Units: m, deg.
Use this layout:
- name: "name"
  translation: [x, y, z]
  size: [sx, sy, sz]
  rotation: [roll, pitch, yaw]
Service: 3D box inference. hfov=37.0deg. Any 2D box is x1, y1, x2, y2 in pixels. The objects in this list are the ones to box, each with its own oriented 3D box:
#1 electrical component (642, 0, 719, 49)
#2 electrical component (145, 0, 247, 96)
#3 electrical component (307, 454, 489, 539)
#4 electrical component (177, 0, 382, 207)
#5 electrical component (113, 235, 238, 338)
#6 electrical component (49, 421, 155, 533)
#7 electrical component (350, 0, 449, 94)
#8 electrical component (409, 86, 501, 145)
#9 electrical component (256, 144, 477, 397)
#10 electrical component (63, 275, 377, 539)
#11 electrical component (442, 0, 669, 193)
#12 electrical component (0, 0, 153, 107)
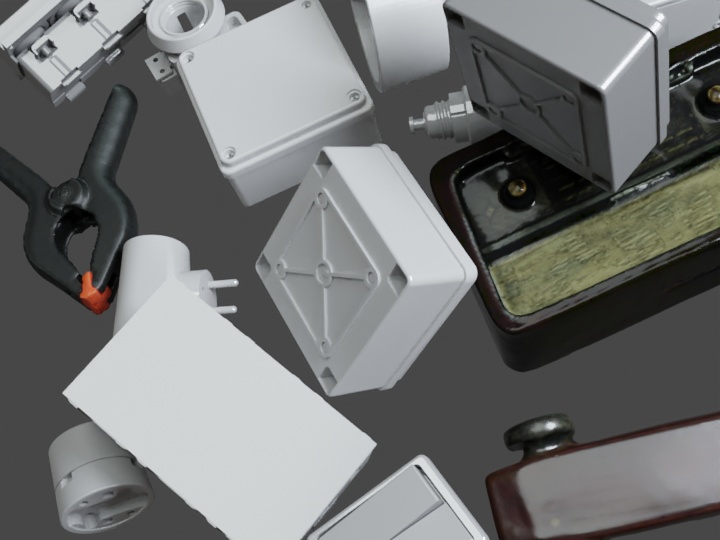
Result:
- name: "electrical component"
  translation: [0.196, -0.175, 0.689]
  size: [0.062, 0.096, 0.061]
  rotation: [-16, 62, 4]
- name: "electrical component"
  translation: [-0.120, -0.168, 0.777]
  size: [0.078, 0.057, 0.058]
  rotation: [-31, 61, -4]
- name: "electrical component"
  translation: [0.017, 0.154, 0.580]
  size: [0.096, 0.061, 0.061]
  rotation: [-35, 62, -7]
- name: "electrical component"
  translation: [-0.055, -0.116, 0.737]
  size: [0.109, 0.056, 0.108]
  rotation: [-25, 61, -1]
- name: "electrical component"
  translation: [-0.117, 0.020, 0.688]
  size: [0.079, 0.043, 0.077]
  rotation: [-5, 63, 9]
- name: "electrical component"
  translation: [-0.155, 0.122, 0.639]
  size: [0.055, 0.055, 0.047]
  rotation: [-25, 57, -1]
- name: "electrical component"
  translation: [0.030, -0.179, 0.724]
  size: [0.060, 0.108, 0.108]
  rotation: [-15, 61, -2]
- name: "electrical component"
  translation: [0.072, -0.102, 0.711]
  size: [0.078, 0.040, 0.040]
  rotation: [-9, 62, 8]
- name: "electrical component"
  translation: [0.000, 0.000, 0.634]
  size: [0.056, 0.108, 0.108]
  rotation: [-5, 52, -39]
- name: "electrical component"
  translation: [-0.077, 0.089, 0.610]
  size: [0.150, 0.061, 0.089]
  rotation: [38, 76, 9]
- name: "electrical component"
  translation: [0.109, -0.110, 0.587]
  size: [0.109, 0.108, 0.056]
  rotation: [36, 79, 28]
- name: "electrical component"
  translation: [-0.203, -0.184, 0.795]
  size: [0.063, 0.079, 0.121]
  rotation: [45, 78, -3]
